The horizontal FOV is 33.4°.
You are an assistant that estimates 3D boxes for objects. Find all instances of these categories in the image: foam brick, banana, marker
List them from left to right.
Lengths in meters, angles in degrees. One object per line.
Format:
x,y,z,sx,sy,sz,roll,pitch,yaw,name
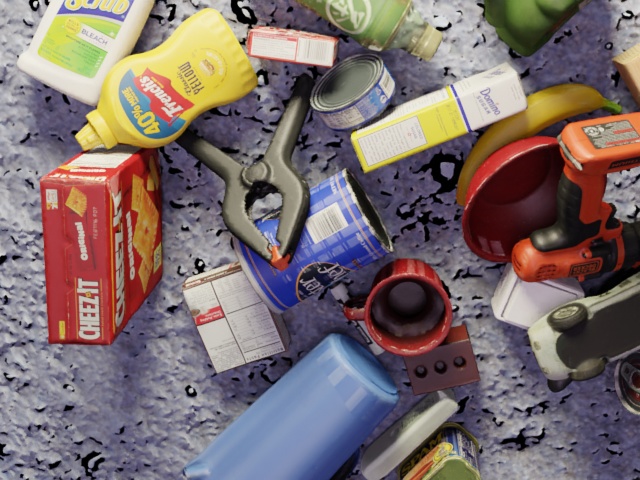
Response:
0.036,0.076,1.195,0.020,0.020,0.121,-33,101,12,marker
0.133,0.133,1.187,0.078,0.051,0.053,-15,104,8,foam brick
0.217,-0.110,1.120,0.198,0.037,0.069,-31,101,12,banana

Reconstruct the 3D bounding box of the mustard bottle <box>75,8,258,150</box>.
-0.166,-0.150,1.096,0.191,0.058,0.096,-34,111,-7,mustard bottle

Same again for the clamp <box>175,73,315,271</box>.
-0.072,-0.064,1.105,0.165,0.036,0.210,-13,66,13,clamp

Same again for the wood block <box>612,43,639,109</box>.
0.390,-0.114,1.073,0.091,0.090,0.206,-30,98,12,wood block

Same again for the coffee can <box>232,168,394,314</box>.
-0.007,0.001,1.134,0.140,0.102,0.103,-29,102,11,coffee can

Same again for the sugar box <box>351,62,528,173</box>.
0.121,-0.126,1.094,0.176,0.093,0.048,-19,104,9,sugar box

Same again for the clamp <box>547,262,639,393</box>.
0.331,0.106,1.168,0.120,0.039,0.171,21,102,-30,clamp

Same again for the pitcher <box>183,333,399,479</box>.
-0.022,0.226,1.195,0.145,0.149,0.243,45,101,7,pitcher

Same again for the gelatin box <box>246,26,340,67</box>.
-0.027,-0.200,1.094,0.089,0.073,0.030,8,105,3,gelatin box

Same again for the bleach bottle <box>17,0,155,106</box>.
-0.216,-0.270,1.095,0.102,0.068,0.251,26,104,-4,bleach bottle

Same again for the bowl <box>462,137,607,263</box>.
0.212,-0.052,1.106,0.162,0.055,0.162,-12,135,-13,bowl

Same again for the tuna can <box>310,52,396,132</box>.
0.034,-0.151,1.095,0.086,0.086,0.033,-30,125,11,tuna can

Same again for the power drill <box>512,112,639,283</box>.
0.293,-0.038,1.072,0.184,0.057,0.188,-11,135,-14,power drill

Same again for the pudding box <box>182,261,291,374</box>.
-0.094,0.085,1.197,0.090,0.039,0.113,-19,106,9,pudding box

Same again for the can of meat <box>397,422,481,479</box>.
0.135,0.268,1.208,0.057,0.084,0.102,41,104,-7,can of meat

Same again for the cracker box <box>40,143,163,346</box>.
-0.216,-0.005,1.089,0.072,0.213,0.164,2,106,4,cracker box

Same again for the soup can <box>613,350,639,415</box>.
0.377,0.148,1.145,0.102,0.069,0.068,-2,108,-28,soup can

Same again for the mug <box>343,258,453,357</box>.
0.083,0.070,1.157,0.117,0.081,0.093,-8,105,6,mug
